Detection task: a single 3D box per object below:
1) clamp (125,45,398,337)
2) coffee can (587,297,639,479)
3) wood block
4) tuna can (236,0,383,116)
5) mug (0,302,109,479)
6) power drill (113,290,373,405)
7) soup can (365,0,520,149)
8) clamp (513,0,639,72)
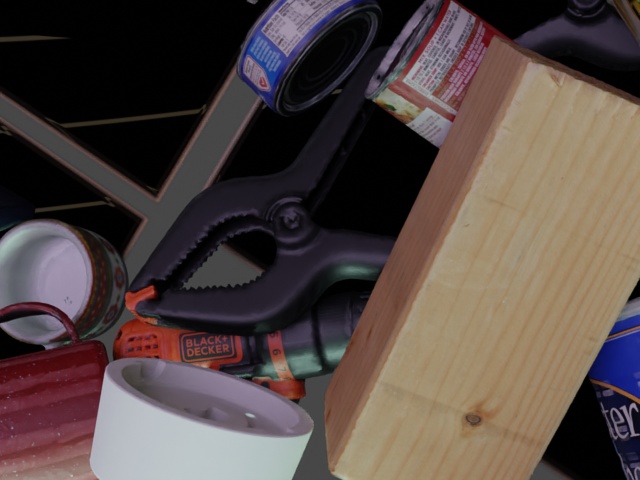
[{"bbox_3d":[-0.004,0.001,0.587,0.210,0.036,0.165,-32,65,-4],"label":"clamp"},{"bbox_3d":[0.193,0.090,0.516,0.103,0.102,0.140,-21,80,15],"label":"coffee can"},{"bbox_3d":[0.083,0.020,0.504,0.090,0.090,0.206,22,106,-7],"label":"wood block"},{"bbox_3d":[-0.005,-0.111,0.606,0.086,0.086,0.034,-46,76,9],"label":"tuna can"},{"bbox_3d":[-0.156,0.092,0.599,0.081,0.093,0.117,-12,79,-12],"label":"mug"},{"bbox_3d":[-0.024,0.124,0.609,0.185,0.057,0.187,-8,81,17],"label":"power drill"},{"bbox_3d":[0.084,-0.075,0.559,0.102,0.068,0.068,33,96,-9],"label":"soup can"},{"bbox_3d":[0.140,-0.123,0.587,0.172,0.039,0.120,13,106,17],"label":"clamp"}]
